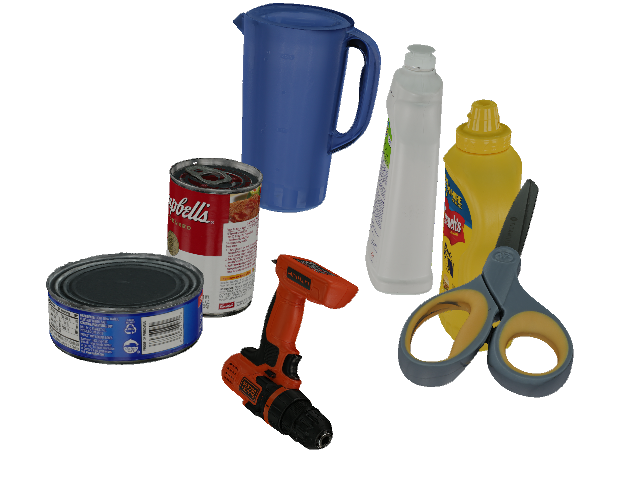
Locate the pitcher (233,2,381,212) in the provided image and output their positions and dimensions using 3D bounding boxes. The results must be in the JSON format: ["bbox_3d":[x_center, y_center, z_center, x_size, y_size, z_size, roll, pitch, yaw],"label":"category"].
[{"bbox_3d":[-0.026,-0.160,1.306,0.144,0.243,0.149,-7,27,-25],"label":"pitcher"}]

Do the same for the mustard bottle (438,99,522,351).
[{"bbox_3d":[0.124,-0.016,0.830,0.058,0.192,0.096,-4,27,-5],"label":"mustard bottle"}]

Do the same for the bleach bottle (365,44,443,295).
[{"bbox_3d":[0.092,-0.075,1.109,0.068,0.251,0.102,1,27,-8],"label":"bleach bottle"}]

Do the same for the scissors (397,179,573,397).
[{"bbox_3d":[0.115,0.024,0.589,0.096,0.016,0.201,21,40,28],"label":"scissors"}]

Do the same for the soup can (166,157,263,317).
[{"bbox_3d":[-0.080,-0.003,0.790,0.068,0.102,0.068,5,23,-2],"label":"soup can"}]

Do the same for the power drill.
[{"bbox_3d":[-0.026,0.123,1.214,0.057,0.188,0.185,15,11,-46],"label":"power drill"}]

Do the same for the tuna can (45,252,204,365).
[{"bbox_3d":[-0.107,0.037,0.591,0.086,0.034,0.086,2,19,-1],"label":"tuna can"}]
